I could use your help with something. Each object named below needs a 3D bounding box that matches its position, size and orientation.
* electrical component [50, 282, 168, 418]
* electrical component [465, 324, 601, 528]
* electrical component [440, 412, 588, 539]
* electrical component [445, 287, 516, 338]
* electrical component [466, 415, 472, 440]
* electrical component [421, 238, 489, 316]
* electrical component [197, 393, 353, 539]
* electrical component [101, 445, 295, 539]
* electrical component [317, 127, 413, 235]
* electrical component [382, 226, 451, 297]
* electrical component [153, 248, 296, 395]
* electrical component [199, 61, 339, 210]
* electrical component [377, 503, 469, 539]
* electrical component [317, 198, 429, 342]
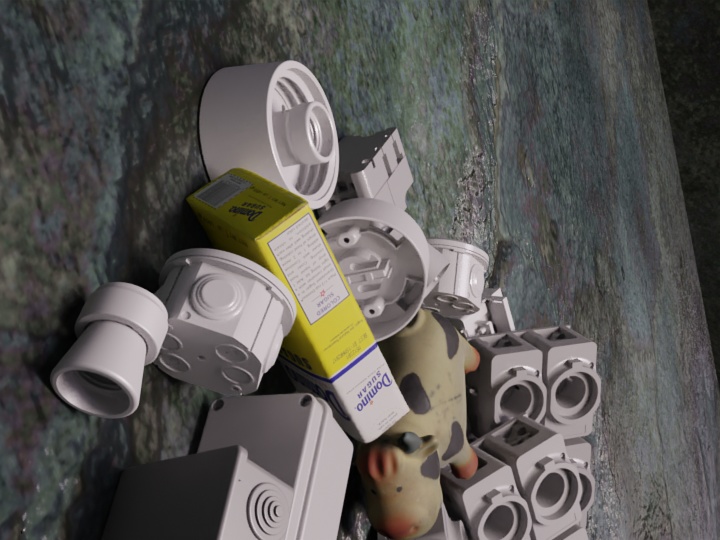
[{"bbox_3d":[-0.125,0.040,0.541,0.055,0.045,0.045,-75,147,-41],"label":"electrical component"},{"bbox_3d":[0.154,0.152,0.976,0.060,0.105,0.186,-144,-129,-65],"label":"electrical component"},{"bbox_3d":[0.138,0.232,0.914,0.105,0.060,0.186,-26,113,-22],"label":"electrical component"},{"bbox_3d":[0.112,0.083,1.015,0.063,0.079,0.121,-36,118,-38],"label":"electrical component"},{"bbox_3d":[0.070,0.144,0.936,0.063,0.042,0.081,-65,141,-52],"label":"electrical component"},{"bbox_3d":[0.070,0.006,0.932,0.080,0.080,0.051,37,56,-57],"label":"electrical component"},{"bbox_3d":[-0.056,0.132,0.625,0.057,0.078,0.113,60,33,-46],"label":"electrical component"},{"bbox_3d":[-0.085,0.143,0.537,0.048,0.100,0.099,42,45,-37],"label":"electrical component"},{"bbox_3d":[0.003,-0.066,0.840,0.089,0.050,0.055,-56,133,-55],"label":"electrical component"},{"bbox_3d":[0.029,-0.015,0.867,0.081,0.043,0.043,39,26,9],"label":"electrical component"},{"bbox_3d":[-0.080,0.029,0.602,0.080,0.080,0.051,58,40,-42],"label":"electrical component"},{"bbox_3d":[-0.052,-0.087,0.716,0.108,0.060,0.108,-8,90,-65],"label":"electrical component"},{"bbox_3d":[0.057,0.252,0.797,0.150,0.062,0.089,-92,163,-64],"label":"electrical component"},{"bbox_3d":[0.000,0.000,0.766,0.064,0.099,0.099,-65,141,-59],"label":"electrical component"}]
